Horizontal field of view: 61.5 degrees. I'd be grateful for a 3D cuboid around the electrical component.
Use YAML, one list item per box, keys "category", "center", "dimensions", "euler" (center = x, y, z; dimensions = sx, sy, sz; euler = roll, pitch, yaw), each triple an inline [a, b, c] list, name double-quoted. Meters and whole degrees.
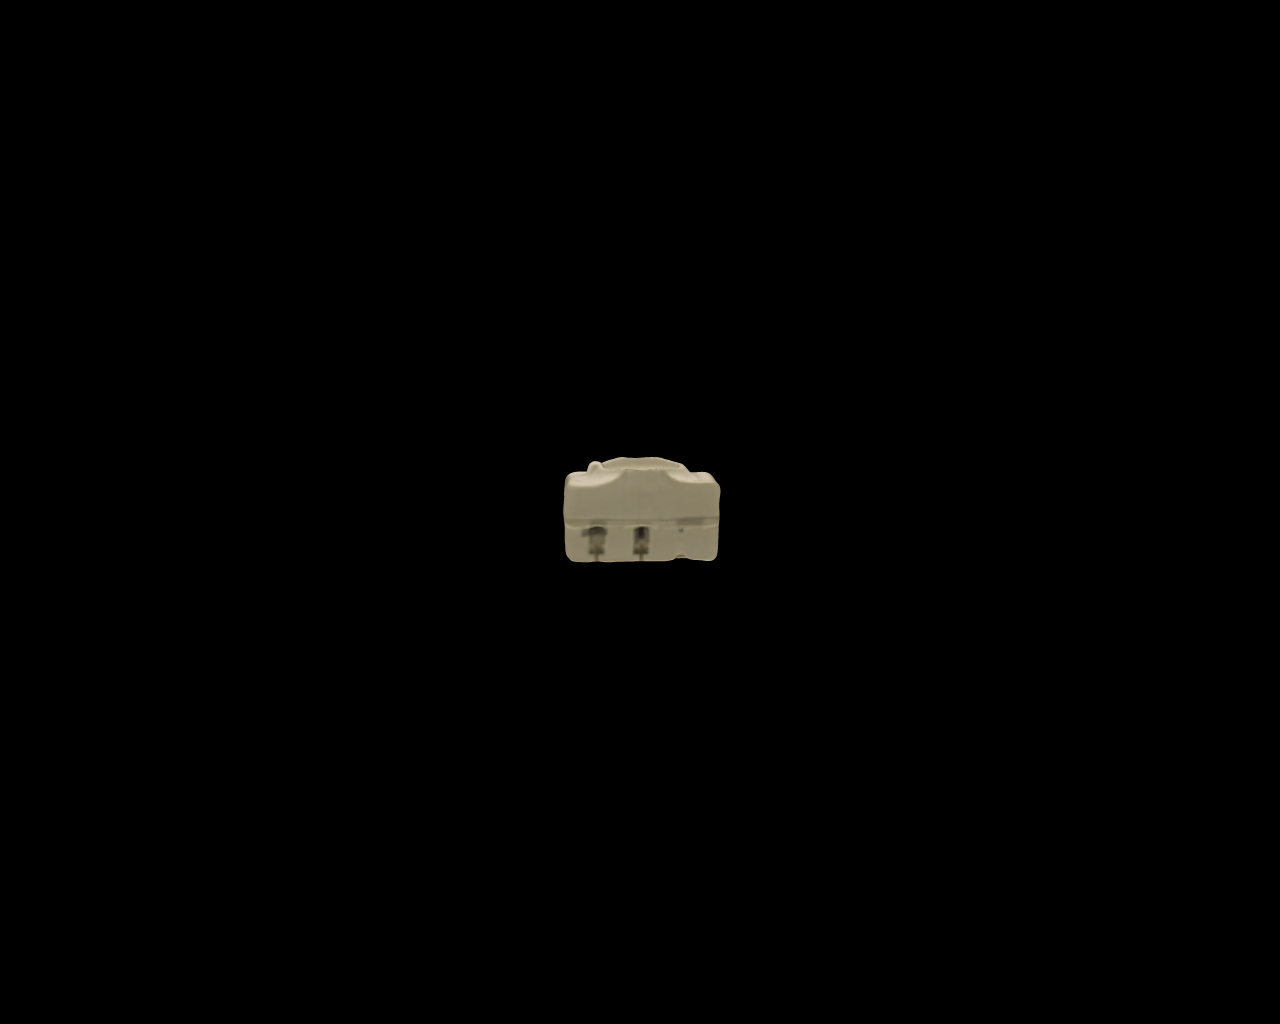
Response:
- category: "electrical component"
  center: [0.001, -0.003, 0.650]
  dimensions: [0.089, 0.055, 0.050]
  euler: [0, 12, -2]
